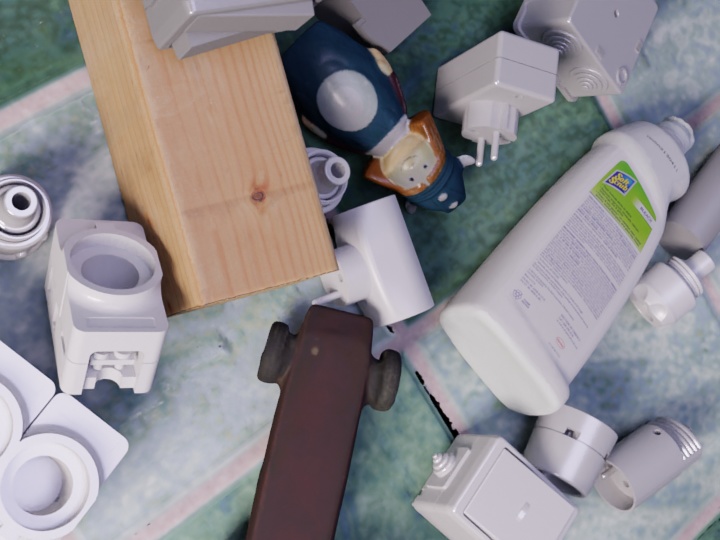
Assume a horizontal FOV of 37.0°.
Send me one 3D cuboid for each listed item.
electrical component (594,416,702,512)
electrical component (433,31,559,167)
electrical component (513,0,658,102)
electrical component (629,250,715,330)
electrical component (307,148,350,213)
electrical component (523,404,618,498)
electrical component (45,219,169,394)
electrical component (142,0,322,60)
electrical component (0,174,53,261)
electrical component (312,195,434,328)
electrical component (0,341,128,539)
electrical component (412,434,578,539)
[{"bbox_3d":[0.209,0.134,0.773,0.081,0.043,0.043,-28,95,-26],"label":"electrical component"},{"bbox_3d":[0.089,-0.108,0.726,0.047,0.083,0.075,12,78,-24],"label":"electrical component"},{"bbox_3d":[0.166,-0.183,0.777,0.100,0.048,0.099,41,66,-38],"label":"electrical component"},{"bbox_3d":[0.233,0.011,0.794,0.062,0.043,0.043,-38,101,-3],"label":"electrical component"},{"bbox_3d":[-0.028,-0.056,0.673,0.043,0.062,0.043,5,80,-29],"label":"electrical component"},{"bbox_3d":[0.141,0.124,0.736,0.055,0.055,0.047,34,74,-18],"label":"electrical component"},{"bbox_3d":[-0.140,0.016,0.589,0.050,0.055,0.089,2,41,-26],"label":"electrical component"},{"bbox_3d":[-0.074,-0.150,0.564,0.096,0.062,0.061,-16,90,-27],"label":"electrical component"},{"bbox_3d":[-0.191,-0.032,0.593,0.048,0.062,0.048,4,81,-25],"label":"electrical component"},{"bbox_3d":[0.000,0.000,0.690,0.079,0.044,0.077,-21,92,-26],"label":"electrical component"},{"bbox_3d":[-0.211,0.083,0.568,0.150,0.062,0.089,42,68,-15],"label":"electrical component"},{"bbox_3d":[0.086,0.151,0.701,0.096,0.061,0.061,43,67,-14],"label":"electrical component"}]
